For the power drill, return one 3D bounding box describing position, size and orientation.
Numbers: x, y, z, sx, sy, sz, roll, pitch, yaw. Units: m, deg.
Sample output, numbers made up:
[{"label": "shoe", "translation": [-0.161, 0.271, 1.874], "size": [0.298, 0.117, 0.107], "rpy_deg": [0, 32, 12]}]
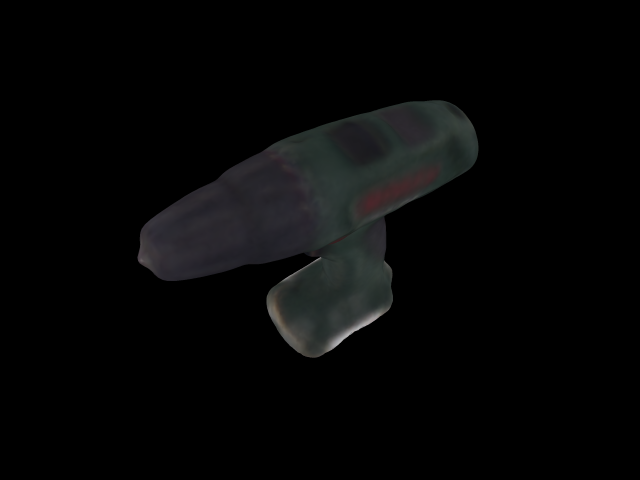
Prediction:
[{"label": "power drill", "translation": [0.004, 0.001, 0.400], "size": [0.230, 0.208, 0.075], "rpy_deg": [-32, 64, -18]}]
